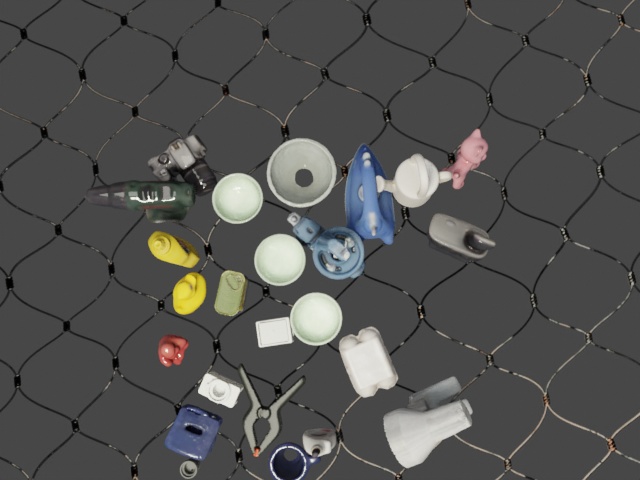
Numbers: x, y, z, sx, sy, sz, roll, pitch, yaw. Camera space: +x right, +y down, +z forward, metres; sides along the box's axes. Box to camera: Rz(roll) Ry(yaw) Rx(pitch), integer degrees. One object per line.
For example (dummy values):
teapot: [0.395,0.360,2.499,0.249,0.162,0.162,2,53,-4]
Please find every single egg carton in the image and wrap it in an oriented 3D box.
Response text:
egg carton: [0.111,0.285,1.338,0.107,0.069,0.150,-24,84,0]

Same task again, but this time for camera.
camera: [-0.323,-0.168,1.385,0.143,0.101,0.137,-35,84,-1]

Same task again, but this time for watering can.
watering can: [0.214,-0.135,1.312,0.173,0.194,0.101,-30,84,-1]

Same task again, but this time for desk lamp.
desk lamp: [0.240,0.391,1.250,0.203,0.213,0.118,-27,84,0]

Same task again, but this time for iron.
iron: [0.113,-0.117,1.341,0.118,0.141,0.258,-6,84,2]

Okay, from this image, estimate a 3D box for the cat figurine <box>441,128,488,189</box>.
cat figurine: [0.348,-0.193,1.351,0.067,0.118,0.128,36,87,6]

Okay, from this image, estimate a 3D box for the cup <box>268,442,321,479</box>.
cup: [-0.055,0.500,1.312,0.117,0.095,0.092,-11,84,1]

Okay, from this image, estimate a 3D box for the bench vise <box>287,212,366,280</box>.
bench vise: [0.008,0.016,1.293,0.207,0.220,0.121,20,86,4]

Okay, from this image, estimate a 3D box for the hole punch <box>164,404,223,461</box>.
hole punch: [-0.293,0.444,1.329,0.108,0.091,0.101,20,86,4]

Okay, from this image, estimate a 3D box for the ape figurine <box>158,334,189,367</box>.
ape figurine: [-0.351,0.258,1.349,0.078,0.092,0.076,-31,84,-1]

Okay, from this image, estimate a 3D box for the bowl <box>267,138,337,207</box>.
bowl: [-0.042,-0.156,1.385,0.167,0.075,0.167,0,84,2]

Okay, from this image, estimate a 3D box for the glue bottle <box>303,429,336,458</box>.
glue bottle: [-0.004,0.457,1.274,0.078,0.173,0.037,-6,84,2]

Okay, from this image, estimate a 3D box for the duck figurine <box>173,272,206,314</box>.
duck figurine: [-0.318,0.127,1.363,0.077,0.086,0.105,23,86,5]

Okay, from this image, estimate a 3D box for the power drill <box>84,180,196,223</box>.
power drill: [-0.391,-0.091,1.326,0.229,0.208,0.076,-5,84,2]

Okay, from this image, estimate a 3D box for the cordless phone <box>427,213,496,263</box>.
cordless phone: [0.323,-0.011,1.300,0.147,0.185,0.094,20,86,4]
